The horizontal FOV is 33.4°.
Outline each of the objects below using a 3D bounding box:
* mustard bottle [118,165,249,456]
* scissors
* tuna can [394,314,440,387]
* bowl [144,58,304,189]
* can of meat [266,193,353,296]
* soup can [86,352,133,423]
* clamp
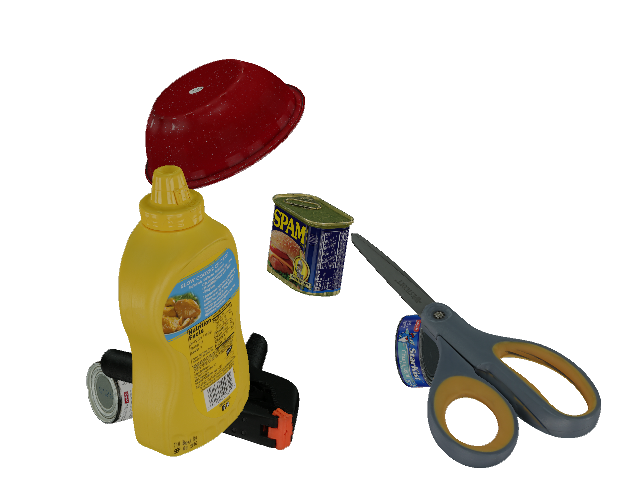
[{"bbox_3d":[-0.091,0.041,0.706,0.058,0.192,0.096,16,33,30],"label":"mustard bottle"},{"bbox_3d":[0.058,0.059,0.591,0.096,0.016,0.202,-34,46,-30],"label":"scissors"},{"bbox_3d":[0.116,0.128,1.237,0.034,0.086,0.086,-5,-2,26],"label":"tuna can"},{"bbox_3d":[-0.098,-0.114,0.956,0.162,0.055,0.162,-20,33,13],"label":"bowl"},{"bbox_3d":[-0.014,0.004,1.138,0.057,0.084,0.102,-4,21,-32],"label":"can of meat"},{"bbox_3d":[-0.189,0.151,1.137,0.102,0.068,0.069,-10,7,-41],"label":"soup can"},{"bbox_3d":[-0.073,0.125,0.928,0.164,0.036,0.210,-7,18,-37],"label":"clamp"}]
